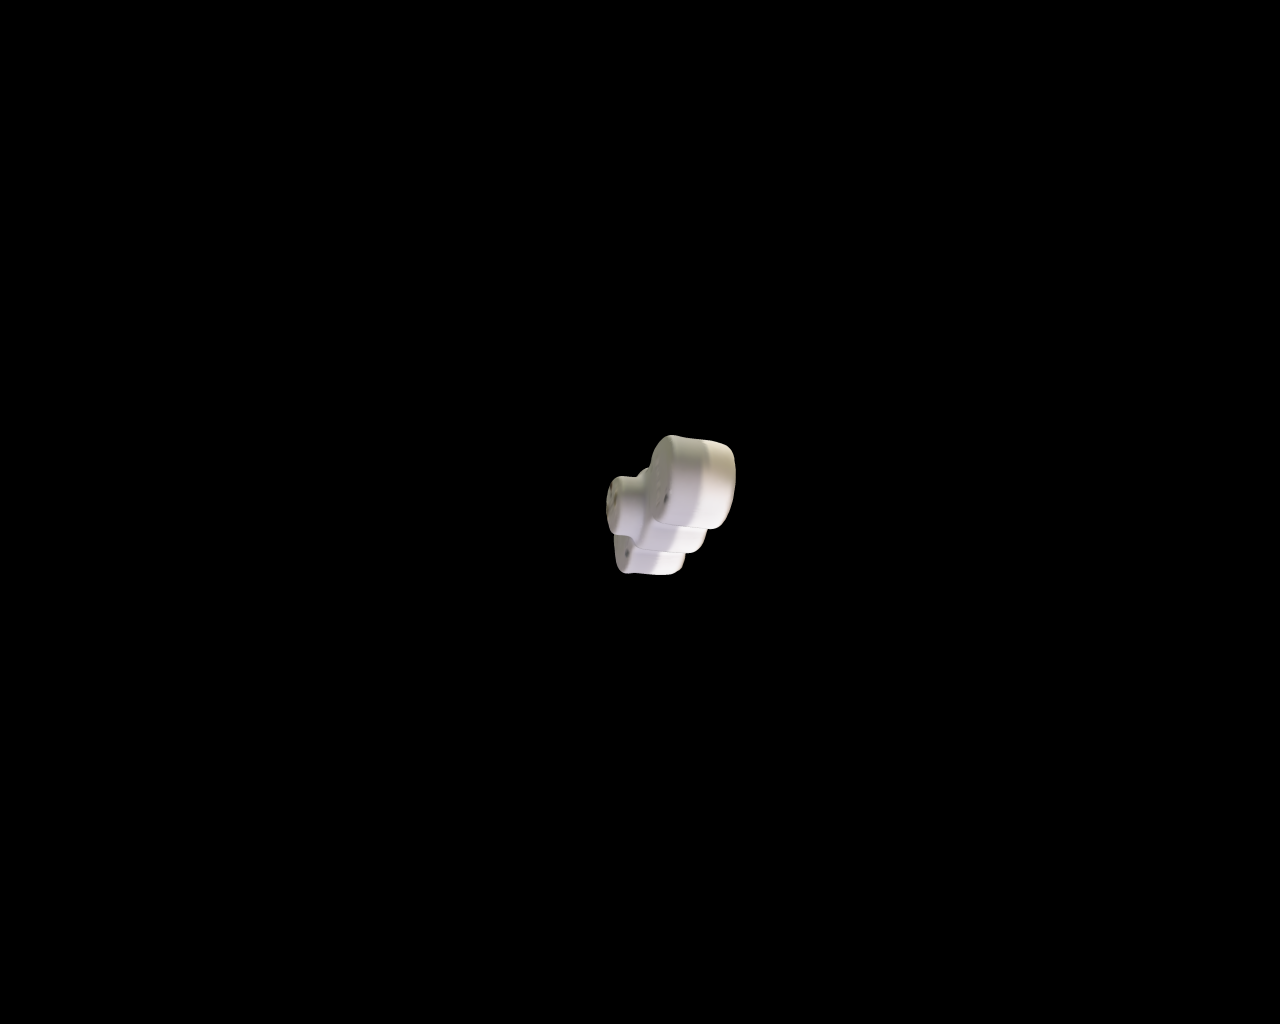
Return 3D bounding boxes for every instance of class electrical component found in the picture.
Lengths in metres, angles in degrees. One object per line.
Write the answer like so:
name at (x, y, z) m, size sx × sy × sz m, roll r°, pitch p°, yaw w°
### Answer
electrical component at (0.001, -0.003, 0.650) m, size 0.074 × 0.052 × 0.138 m, roll 6°, pitch -23°, yaw -14°
